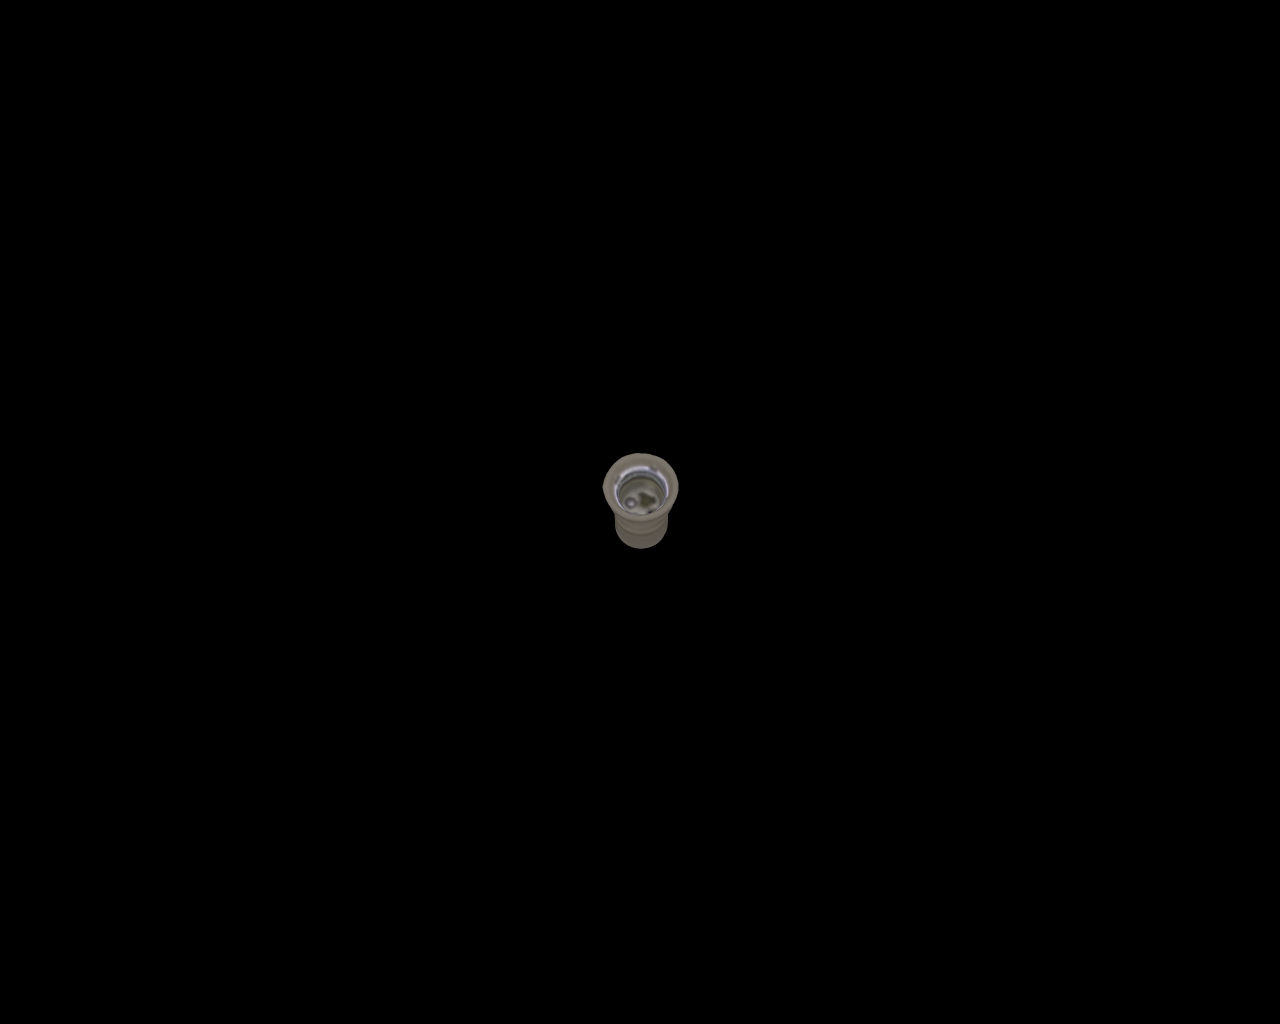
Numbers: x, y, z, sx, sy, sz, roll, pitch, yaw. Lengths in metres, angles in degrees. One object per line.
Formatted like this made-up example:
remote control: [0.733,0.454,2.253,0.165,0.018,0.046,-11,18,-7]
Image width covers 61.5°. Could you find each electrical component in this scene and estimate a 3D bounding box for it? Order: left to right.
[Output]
electrical component: [0.001,-0.003,0.650,0.044,0.044,0.065,0,-24,0]
